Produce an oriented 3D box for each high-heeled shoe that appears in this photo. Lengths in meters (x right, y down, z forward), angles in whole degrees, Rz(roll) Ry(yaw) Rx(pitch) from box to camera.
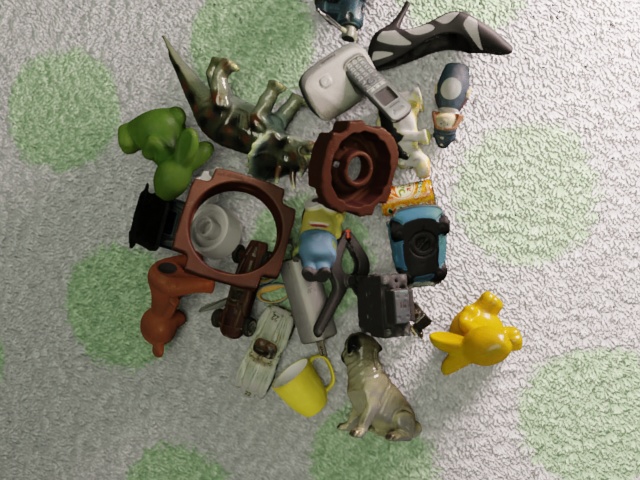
[{"bbox_3d":[0.215,-0.346,0.999,0.249,0.086,0.145,27,97,13],"label":"high-heeled shoe"}]

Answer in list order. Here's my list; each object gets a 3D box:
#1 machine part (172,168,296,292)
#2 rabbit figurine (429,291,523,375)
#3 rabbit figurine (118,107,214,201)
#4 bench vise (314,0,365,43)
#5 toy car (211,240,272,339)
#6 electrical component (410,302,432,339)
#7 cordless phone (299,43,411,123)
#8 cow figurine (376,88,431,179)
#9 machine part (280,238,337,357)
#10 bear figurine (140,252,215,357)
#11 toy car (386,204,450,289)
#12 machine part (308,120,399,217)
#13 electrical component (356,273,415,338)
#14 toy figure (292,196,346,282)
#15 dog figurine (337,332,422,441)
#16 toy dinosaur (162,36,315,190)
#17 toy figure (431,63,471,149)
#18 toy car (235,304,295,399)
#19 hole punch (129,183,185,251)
[{"bbox_3d":[-0.159,-0.017,1.003,0.201,0.087,0.201,16,80,-8],"label":"machine part"},{"bbox_3d":[0.282,0.175,0.967,0.162,0.173,0.121,-19,94,6],"label":"rabbit figurine"},{"bbox_3d":[-0.289,-0.163,1.053,0.159,0.121,0.170,-22,74,13],"label":"rabbit figurine"},{"bbox_3d":[0.109,-0.476,0.976,0.241,0.128,0.223,2,71,30],"label":"bench vise"},{"bbox_3d":[-0.154,0.097,1.073,0.089,0.053,0.202,13,83,28],"label":"toy car"},{"bbox_3d":[0.176,0.146,1.024,0.045,0.102,0.078,-46,62,4],"label":"electrical component"},{"bbox_3d":[0.065,-0.258,0.987,0.146,0.088,0.184,-37,70,-12],"label":"cordless phone"},{"bbox_3d":[0.159,-0.194,1.021,0.098,0.068,0.167,-8,88,15],"label":"cow figurine"},{"bbox_3d":[-0.024,0.114,1.062,0.079,0.079,0.243,-15,90,10],"label":"machine part"},{"bbox_3d":[-0.299,0.134,1.102,0.132,0.120,0.195,-8,125,-30],"label":"bear figurine"},{"bbox_3d":[0.184,0.004,1.008,0.109,0.103,0.161,-9,107,3],"label":"toy car"},{"bbox_3d":[0.059,-0.128,0.963,0.179,0.056,0.179,-9,107,-33],"label":"machine part"},{"bbox_3d":[0.118,0.117,0.975,0.058,0.134,0.114,-5,86,-23],"label":"electrical component"},{"bbox_3d":[-0.006,-0.004,1.015,0.082,0.089,0.180,18,56,-21],"label":"toy figure"},{"bbox_3d":[0.122,0.283,1.044,0.172,0.121,0.190,14,76,-24],"label":"dog figurine"},{"bbox_3d":[-0.164,-0.240,1.054,0.405,0.131,0.192,27,96,13],"label":"toy dinosaur"},{"bbox_3d":[0.242,-0.251,1.012,0.064,0.058,0.154,16,99,47],"label":"toy figure"},{"bbox_3d":[-0.112,0.228,1.092,0.074,0.056,0.201,23,96,8],"label":"toy car"},{"bbox_3d":[-0.325,-0.036,1.110,0.116,0.092,0.142,21,100,39],"label":"hole punch"}]
